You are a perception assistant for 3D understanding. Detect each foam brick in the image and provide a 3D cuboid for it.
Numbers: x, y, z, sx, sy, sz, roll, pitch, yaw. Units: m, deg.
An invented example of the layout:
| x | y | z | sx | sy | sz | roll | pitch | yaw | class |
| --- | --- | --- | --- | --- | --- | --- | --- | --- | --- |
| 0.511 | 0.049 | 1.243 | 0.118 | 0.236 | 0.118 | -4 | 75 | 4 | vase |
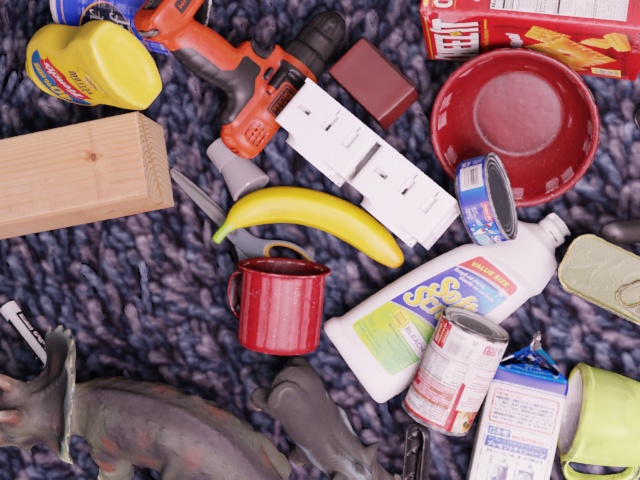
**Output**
| x | y | z | sx | sy | sz | roll | pitch | yaw | class |
| --- | --- | --- | --- | --- | --- | --- | --- | --- | --- |
| 0.056 | -0.159 | 1.091 | 0.051 | 0.053 | 0.078 | -45 | 79 | 4 | foam brick |

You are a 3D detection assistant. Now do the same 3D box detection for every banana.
| x | y | z | sx | sy | sz | roll | pitch | yaw | class |
| --- | --- | --- | --- | --- | --- | --- | --- | --- | --- |
| -0.009 | -0.017 | 1.097 | 0.198 | 0.037 | 0.069 | 8 | 91 | 5 | banana |

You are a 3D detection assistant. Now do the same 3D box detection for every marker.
| x | y | z | sx | sy | sz | roll | pitch | yaw | class |
| --- | --- | --- | --- | --- | --- | --- | --- | --- | --- |
| -0.302 | 0.117 | 1.147 | 0.020 | 0.020 | 0.121 | -40 | 80 | 4 | marker |

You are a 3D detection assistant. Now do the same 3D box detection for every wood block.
| x | y | z | sx | sy | sz | roll | pitch | yaw | class |
| --- | --- | --- | --- | --- | --- | --- | --- | --- | --- |
| -0.270 | -0.064 | 1.121 | 0.206 | 0.090 | 0.091 | -10 | 83 | 9 | wood block |

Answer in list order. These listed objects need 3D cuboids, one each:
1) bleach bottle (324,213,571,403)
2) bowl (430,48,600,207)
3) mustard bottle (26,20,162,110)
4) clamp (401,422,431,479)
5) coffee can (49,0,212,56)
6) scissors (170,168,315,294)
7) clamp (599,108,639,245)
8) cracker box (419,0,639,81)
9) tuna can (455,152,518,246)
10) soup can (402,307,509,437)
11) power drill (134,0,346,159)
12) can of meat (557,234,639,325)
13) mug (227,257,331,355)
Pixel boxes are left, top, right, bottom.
| x | y | z | sx | sy | sz | roll | pitch | yaw | class |
| --- | --- | --- | --- | --- | --- | --- | --- | --- | --- |
| 0.133 | 0.052 | 1.057 | 0.251 | 0.068 | 0.102 | -37 | 81 | 3 | bleach bottle |
| 0.192 | -0.116 | 1.044 | 0.162 | 0.055 | 0.162 | 7 | 116 | 13 | bowl |
| -0.252 | -0.181 | 1.109 | 0.192 | 0.096 | 0.058 | 10 | 59 | 46 | mustard bottle |
| 0.087 | 0.253 | 1.014 | 0.120 | 0.171 | 0.039 | -46 | 42 | -11 | clamp |
| -0.196 | -0.254 | 1.116 | 0.140 | 0.102 | 0.103 | 15 | 88 | 10 | coffee can |
| -0.094 | 0.011 | 1.122 | 0.202 | 0.016 | 0.096 | 28 | 91 | 11 | scissors |
| 0.366 | -0.019 | 1.009 | 0.210 | 0.036 | 0.164 | 32 | 60 | 3 | clamp |
| 0.207 | -0.211 | 1.013 | 0.214 | 0.164 | 0.072 | 7 | 85 | 10 | cracker box |
| 0.158 | -0.038 | 1.010 | 0.034 | 0.086 | 0.086 | -14 | 83 | 24 | tuna can |
| 0.127 | 0.122 | 0.997 | 0.068 | 0.068 | 0.102 | 24 | 104 | 11 | soup can |
| -0.076 | -0.202 | 1.062 | 0.187 | 0.057 | 0.184 | 43 | 76 | -29 | power drill |
| 0.278 | 0.040 | 1.021 | 0.102 | 0.084 | 0.057 | 26 | 90 | 11 | can of meat |
| -0.048 | 0.063 | 1.063 | 0.117 | 0.093 | 0.081 | 12 | 101 | 36 | mug |
